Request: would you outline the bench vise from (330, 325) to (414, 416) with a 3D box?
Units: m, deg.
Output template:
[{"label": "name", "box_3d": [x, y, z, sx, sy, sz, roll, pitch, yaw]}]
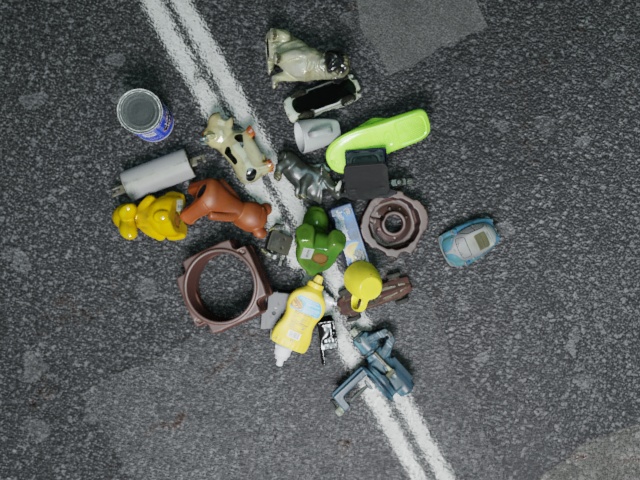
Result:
[{"label": "bench vise", "box_3d": [0.116, 0.344, 1.378, 0.240, 0.129, 0.223, -41, 96, -9]}]

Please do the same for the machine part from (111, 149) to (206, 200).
[{"label": "machine part", "box_3d": [-0.397, -0.162, 1.322, 0.243, 0.079, 0.079, -23, 95, -4]}]

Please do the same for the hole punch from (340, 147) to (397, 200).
[{"label": "hole punch", "box_3d": [0.116, -0.164, 1.328, 0.142, 0.092, 0.115, -5, 132, 5]}]

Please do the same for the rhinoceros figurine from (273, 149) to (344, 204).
[{"label": "rhinoceros figurine", "box_3d": [-0.029, -0.156, 1.365, 0.190, 0.073, 0.112, 33, 83, -7]}]

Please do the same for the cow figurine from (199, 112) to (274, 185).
[{"label": "cow figurine", "box_3d": [-0.213, -0.228, 1.337, 0.127, 0.085, 0.194, -33, 96, -10]}]

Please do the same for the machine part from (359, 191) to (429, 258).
[{"label": "machine part", "box_3d": [0.189, -0.043, 1.398, 0.179, 0.056, 0.179, 0, 93, -5]}]

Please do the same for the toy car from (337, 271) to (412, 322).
[{"label": "toy car", "box_3d": [0.143, 0.146, 1.405, 0.202, 0.053, 0.089, -17, 91, -3]}]

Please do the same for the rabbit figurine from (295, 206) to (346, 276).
[{"label": "rabbit figurine", "box_3d": [-0.003, -0.004, 1.344, 0.121, 0.170, 0.158, 3, 134, -4]}]

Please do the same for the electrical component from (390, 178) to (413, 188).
[{"label": "electrical component", "box_3d": [0.199, -0.148, 1.388, 0.094, 0.063, 0.021, -8, 94, -6]}]

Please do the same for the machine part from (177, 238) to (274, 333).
[{"label": "machine part", "box_3d": [-0.233, 0.113, 1.320, 0.201, 0.087, 0.201, -25, 82, 7]}]

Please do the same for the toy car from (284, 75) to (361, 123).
[{"label": "toy car", "box_3d": [0.007, -0.359, 1.365, 0.202, 0.056, 0.073, -22, 88, -5]}]

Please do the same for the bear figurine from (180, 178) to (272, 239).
[{"label": "bear figurine", "box_3d": [-0.226, -0.074, 1.338, 0.195, 0.132, 0.120, 30, 54, -37]}]

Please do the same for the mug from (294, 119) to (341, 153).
[{"label": "mug", "box_3d": [0.000, -0.270, 1.346, 0.107, 0.109, 0.080, -17, 95, -17]}]

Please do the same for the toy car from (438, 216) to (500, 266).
[{"label": "toy car", "box_3d": [0.399, 0.005, 1.398, 0.162, 0.103, 0.109, -24, 96, -2]}]

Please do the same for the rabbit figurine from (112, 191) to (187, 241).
[{"label": "rabbit figurine", "box_3d": [-0.427, -0.049, 1.302, 0.173, 0.162, 0.121, 4, 105, 12]}]

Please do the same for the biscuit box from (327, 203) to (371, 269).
[{"label": "biscuit box", "box_3d": [0.078, 0.006, 1.385, 0.059, 0.063, 0.202, -19, 95, -5]}]

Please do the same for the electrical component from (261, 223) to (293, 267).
[{"label": "electrical component", "box_3d": [-0.109, 0.009, 1.365, 0.078, 0.045, 0.102, 25, 83, -19]}]

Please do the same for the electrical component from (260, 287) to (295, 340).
[{"label": "electrical component", "box_3d": [-0.096, 0.190, 1.380, 0.115, 0.058, 0.134, 4, 92, -4]}]

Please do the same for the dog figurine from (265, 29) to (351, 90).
[{"label": "dog figurine", "box_3d": [-0.033, -0.456, 1.328, 0.191, 0.121, 0.172, -7, 68, -14]}]

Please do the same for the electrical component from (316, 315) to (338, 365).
[{"label": "electrical component", "box_3d": [0.019, 0.259, 1.385, 0.048, 0.075, 0.119, -9, 90, -4]}]
